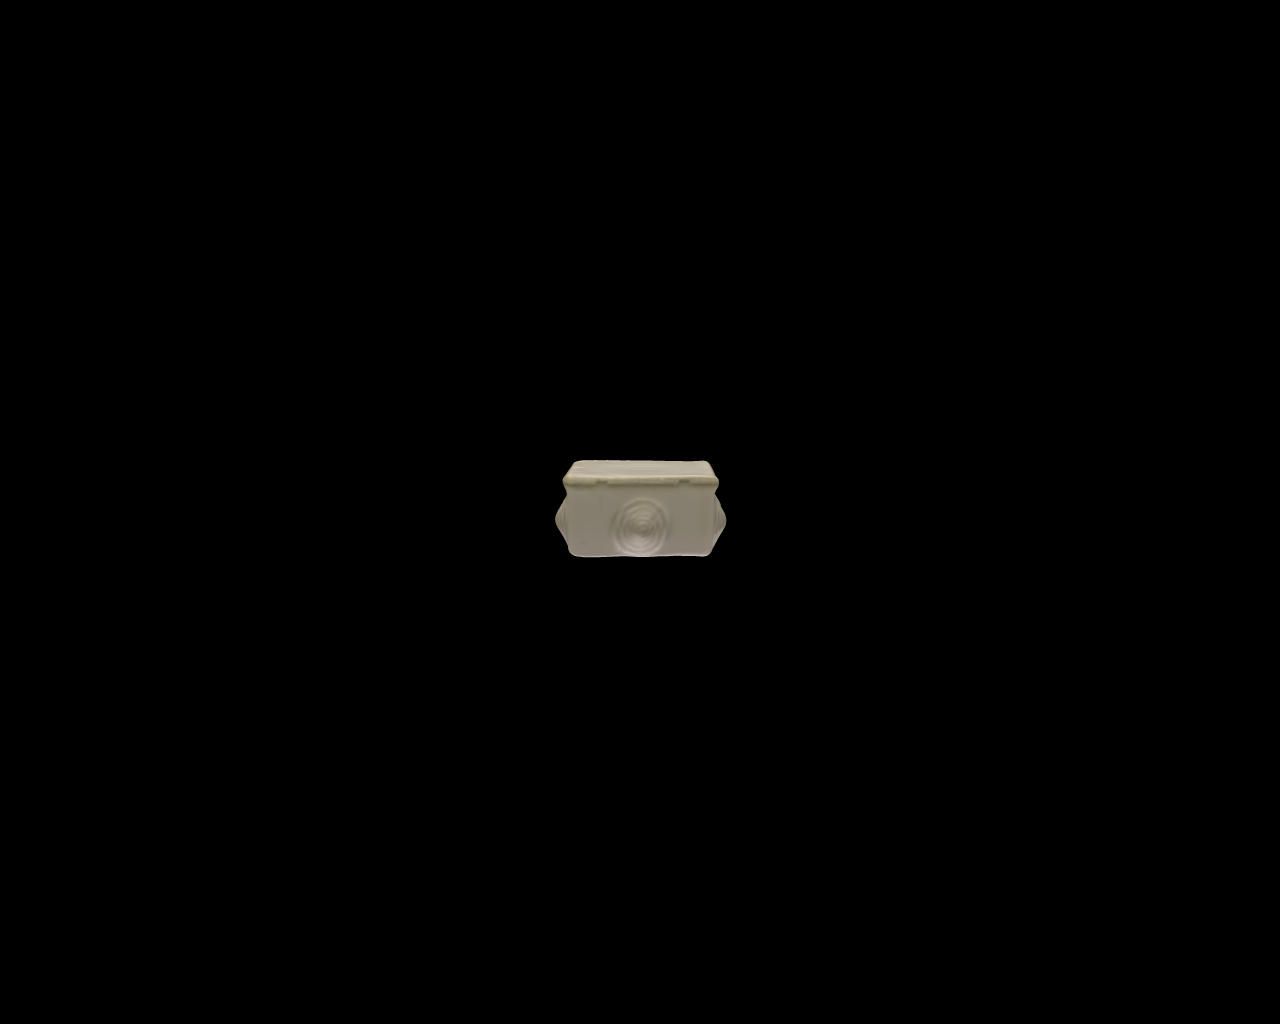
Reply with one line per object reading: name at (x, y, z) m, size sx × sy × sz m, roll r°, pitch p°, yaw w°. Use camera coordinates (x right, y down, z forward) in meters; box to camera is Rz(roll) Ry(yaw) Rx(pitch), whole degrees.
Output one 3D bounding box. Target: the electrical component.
electrical component at (0.001, -0.003, 0.650) m, size 0.100 × 0.048 × 0.100 m, roll 0°, pitch 9°, yaw 0°
